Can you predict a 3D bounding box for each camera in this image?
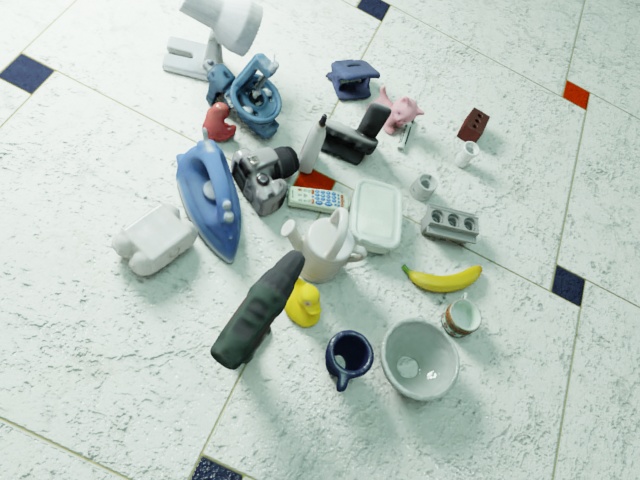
[{"bbox_3d":[-0.104,-0.148,1.240,0.137,0.100,0.143,-25,74,-27],"label":"camera"}]

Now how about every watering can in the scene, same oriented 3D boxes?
[{"bbox_3d":[0.010,0.006,1.143,0.173,0.194,0.101,-6,66,-20],"label":"watering can"}]

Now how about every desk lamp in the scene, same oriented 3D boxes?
[{"bbox_3d":[-0.243,-0.464,1.291,0.203,0.213,0.118,10,61,-13],"label":"desk lamp"}]

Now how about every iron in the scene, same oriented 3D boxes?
[{"bbox_3d":[-0.207,-0.093,1.155,0.119,0.141,0.258,-14,69,-23],"label":"iron"}]

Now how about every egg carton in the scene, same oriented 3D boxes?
[{"bbox_3d":[-0.318,-0.001,1.114,0.107,0.069,0.150,43,59,7],"label":"egg carton"}]

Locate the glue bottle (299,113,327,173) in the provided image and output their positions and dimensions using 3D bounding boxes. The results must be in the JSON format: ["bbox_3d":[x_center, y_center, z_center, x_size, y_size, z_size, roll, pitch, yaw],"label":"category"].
[{"bbox_3d":[-0.011,-0.223,1.266,0.037,0.173,0.078,14,60,-10],"label":"glue bottle"}]

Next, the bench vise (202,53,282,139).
[{"bbox_3d":[-0.170,-0.335,1.245,0.207,0.219,0.121,22,59,-6],"label":"bench vise"}]

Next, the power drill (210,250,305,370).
[{"bbox_3d":[-0.116,0.138,1.027,0.075,0.208,0.230,34,59,1],"label":"power drill"}]

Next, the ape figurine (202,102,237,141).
[{"bbox_3d":[-0.223,-0.268,1.268,0.076,0.092,0.077,-25,73,-27],"label":"ape figurine"}]

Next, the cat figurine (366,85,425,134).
[{"bbox_3d":[0.190,-0.329,1.417,0.127,0.117,0.067,45,60,8],"label":"cat figurine"}]

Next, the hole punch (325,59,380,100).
[{"bbox_3d":[0.083,-0.419,1.444,0.109,0.091,0.101,-11,68,-22],"label":"hole punch"}]

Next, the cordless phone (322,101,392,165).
[{"bbox_3d":[0.079,-0.271,1.313,0.148,0.185,0.094,18,60,-8],"label":"cordless phone"}]

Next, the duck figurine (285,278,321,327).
[{"bbox_3d":[-0.030,0.114,1.138,0.078,0.086,0.104,-19,71,-25],"label":"duck figurine"}]

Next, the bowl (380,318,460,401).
[{"bbox_3d":[0.189,0.245,1.148,0.168,0.074,0.167,8,62,-14],"label":"bowl"}]

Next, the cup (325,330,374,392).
[{"bbox_3d":[0.043,0.240,1.092,0.092,0.095,0.118,20,60,-7],"label":"cup"}]
